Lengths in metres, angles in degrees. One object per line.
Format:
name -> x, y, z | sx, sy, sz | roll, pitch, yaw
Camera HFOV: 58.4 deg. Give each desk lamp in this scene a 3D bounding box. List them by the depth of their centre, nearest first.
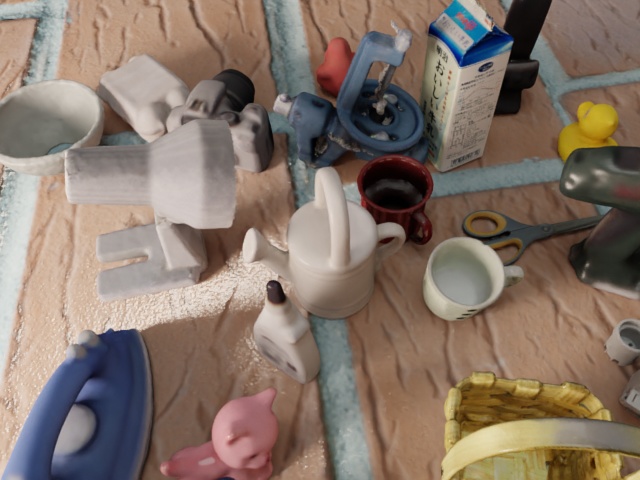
desk lamp -> -0.183, -0.033, 0.650 | 0.203, 0.214, 0.117 | -13, 56, -6

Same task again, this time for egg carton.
egg carton -> -0.258, -0.214, 0.862 | 0.107, 0.069, 0.150 | -40, 63, -22

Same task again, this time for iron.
iron -> -0.239, 0.177, 0.554 | 0.118, 0.141, 0.258 | 5, 56, 6

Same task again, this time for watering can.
watering can -> 0.006, 0.004, 0.630 | 0.173, 0.194, 0.100 | -28, 59, -15

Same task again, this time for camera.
camera -> -0.130, -0.184, 0.818 | 0.143, 0.101, 0.137 | 14, 58, 11

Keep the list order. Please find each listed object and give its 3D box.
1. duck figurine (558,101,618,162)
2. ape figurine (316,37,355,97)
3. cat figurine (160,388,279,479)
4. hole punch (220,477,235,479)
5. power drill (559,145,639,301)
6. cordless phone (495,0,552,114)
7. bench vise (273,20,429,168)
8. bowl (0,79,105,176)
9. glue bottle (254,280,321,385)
duck figurine -> 0.376, -0.142, 0.780 | 0.077, 0.086, 0.104 | -12, 56, -6
ape figurine -> 0.031, -0.269, 0.875 | 0.078, 0.092, 0.076 | -13, 56, -6
cat figurine -> -0.090, 0.197, 0.549 | 0.128, 0.118, 0.067 | -22, 58, -12
hole punch -> -0.090, 0.282, 0.508 | 0.109, 0.091, 0.101 | -34, 61, -19
power drill -> 0.369, -0.019, 0.623 | 0.229, 0.208, 0.076 | 17, 58, 13
cordless phone -> 0.242, -0.272, 0.813 | 0.147, 0.185, 0.094 | -9, 56, -3
bench vise -> 0.042, -0.171, 0.731 | 0.207, 0.220, 0.121 | -5, 56, -1
bowl -> -0.382, -0.148, 0.819 | 0.167, 0.075, 0.167 | -1, 56, 2
glue bottle -> -0.037, 0.089, 0.587 | 0.078, 0.173, 0.037 | 32, 63, 22
